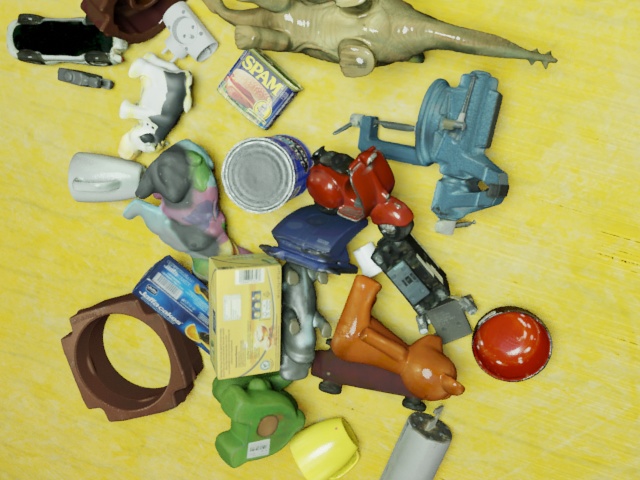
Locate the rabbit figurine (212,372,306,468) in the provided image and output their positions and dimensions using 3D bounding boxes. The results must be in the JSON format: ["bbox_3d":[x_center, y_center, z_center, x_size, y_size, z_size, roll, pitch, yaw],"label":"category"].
[{"bbox_3d":[-0.108,0.252,0.866,0.159,0.170,0.121,-9,110,-29],"label":"rabbit figurine"}]

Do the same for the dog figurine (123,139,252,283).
[{"bbox_3d":[-0.174,-0.024,0.829,0.219,0.108,0.191,40,126,-4],"label":"dog figurine"}]

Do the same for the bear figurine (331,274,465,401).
[{"bbox_3d":[0.120,0.149,0.784,0.196,0.120,0.132,18,71,10],"label":"bear figurine"}]

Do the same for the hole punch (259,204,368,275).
[{"bbox_3d":[-0.002,-0.002,0.791,0.142,0.115,0.092,21,101,30],"label":"hole punch"}]

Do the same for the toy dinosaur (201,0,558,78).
[{"bbox_3d":[0.057,-0.268,0.687,0.472,0.198,0.105,19,113,17],"label":"toy dinosaur"}]

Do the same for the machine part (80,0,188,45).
[{"bbox_3d":[-0.250,-0.357,0.747,0.056,0.179,0.179,46,106,1],"label":"machine part"}]

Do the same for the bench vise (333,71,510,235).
[{"bbox_3d":[0.147,-0.127,0.752,0.241,0.129,0.223,17,115,28],"label":"bench vise"}]

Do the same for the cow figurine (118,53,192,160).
[{"bbox_3d":[-0.253,-0.192,0.831,0.098,0.068,0.167,21,114,-3],"label":"cow figurine"}]

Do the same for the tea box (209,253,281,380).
[{"bbox_3d":[-0.111,0.110,0.789,0.098,0.068,0.169,-2,106,-21],"label":"tea box"}]

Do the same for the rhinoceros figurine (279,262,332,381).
[{"bbox_3d":[-0.039,0.125,0.839,0.073,0.112,0.190,0,89,-31],"label":"rhinoceros figurine"}]

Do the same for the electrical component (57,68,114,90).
[{"bbox_3d":[-0.378,-0.254,0.845,0.094,0.063,0.021,17,104,8],"label":"electrical component"}]

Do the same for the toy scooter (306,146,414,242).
[{"bbox_3d":[0.045,-0.078,0.718,0.184,0.135,0.075,30,65,36],"label":"toy scooter"}]

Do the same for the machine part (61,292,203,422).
[{"bbox_3d":[-0.316,0.193,0.916,0.202,0.087,0.200,-16,98,15],"label":"machine part"}]

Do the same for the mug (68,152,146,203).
[{"bbox_3d":[-0.335,-0.097,0.852,0.107,0.109,0.080,1,102,-3],"label":"mug"}]

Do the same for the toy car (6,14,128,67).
[{"bbox_3d":[-0.395,-0.312,0.842,0.202,0.056,0.073,4,96,9],"label":"toy car"}]

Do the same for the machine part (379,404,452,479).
[{"bbox_3d":[0.148,0.370,0.871,0.079,0.079,0.243,21,104,6],"label":"machine part"}]

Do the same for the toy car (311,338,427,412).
[{"bbox_3d":[0.087,0.213,0.861,0.202,0.053,0.089,7,87,10],"label":"toy car"}]

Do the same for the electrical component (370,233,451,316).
[{"bbox_3d":[0.131,0.042,0.776,0.058,0.134,0.115,-42,90,16],"label":"electrical component"}]

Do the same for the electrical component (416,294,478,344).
[{"bbox_3d":[0.193,0.122,0.826,0.102,0.045,0.078,-19,96,14],"label":"electrical component"}]

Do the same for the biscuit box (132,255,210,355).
[{"bbox_3d":[-0.196,0.115,0.856,0.202,0.059,0.063,43,132,-15],"label":"biscuit box"}]
